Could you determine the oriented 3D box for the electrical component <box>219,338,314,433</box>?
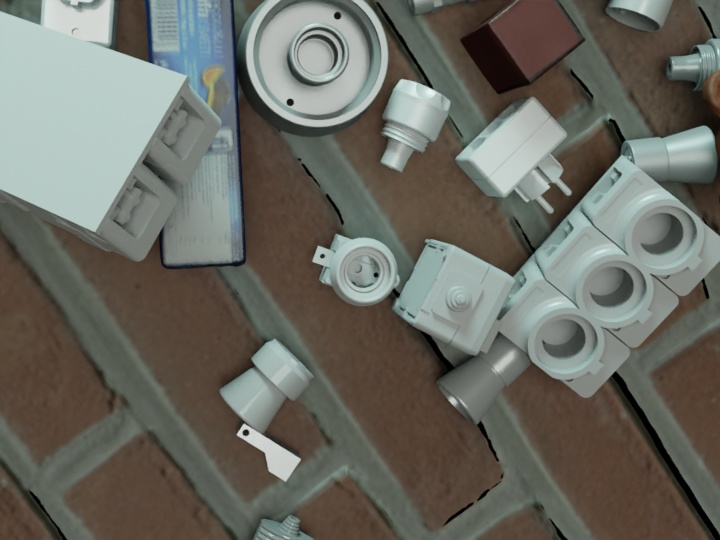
[{"bbox_3d":[-0.067,0.083,0.775,0.055,0.045,0.045,-45,100,-3],"label":"electrical component"}]

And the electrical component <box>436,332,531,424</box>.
[{"bbox_3d":[0.095,0.077,0.800,0.065,0.044,0.044,-42,100,-7],"label":"electrical component"}]

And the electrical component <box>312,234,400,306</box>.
[{"bbox_3d":[0.000,0.000,0.771,0.066,0.055,0.048,19,92,-10],"label":"electrical component"}]

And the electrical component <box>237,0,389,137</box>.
[{"bbox_3d":[-0.031,-0.148,0.750,0.108,0.060,0.108,-1,95,-8],"label":"electrical component"}]

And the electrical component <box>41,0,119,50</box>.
[{"bbox_3d":[-0.187,-0.192,0.715,0.047,0.076,0.083,4,95,-9],"label":"electrical component"}]

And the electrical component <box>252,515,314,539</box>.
[{"bbox_3d":[-0.065,0.218,0.788,0.043,0.043,0.081,24,91,-10],"label":"electrical component"}]

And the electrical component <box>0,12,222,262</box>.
[{"bbox_3d":[-0.192,-0.088,0.681,0.186,0.060,0.105,23,78,27],"label":"electrical component"}]

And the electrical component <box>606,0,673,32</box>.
[{"bbox_3d":[0.216,-0.221,0.788,0.043,0.043,0.081,21,92,-10],"label":"electrical component"}]

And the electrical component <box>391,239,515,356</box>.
[{"bbox_3d":[0.069,0.020,0.762,0.061,0.096,0.061,27,91,-10],"label":"electrical component"}]

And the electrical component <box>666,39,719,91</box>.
[{"bbox_3d":[0.261,-0.151,0.802,0.062,0.048,0.048,-1,95,-1],"label":"electrical component"}]

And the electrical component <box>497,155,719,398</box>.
[{"bbox_3d":[0.177,0.006,0.777,0.089,0.061,0.150,38,103,-10],"label":"electrical component"}]

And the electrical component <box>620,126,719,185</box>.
[{"bbox_3d":[0.229,-0.082,0.805,0.065,0.044,0.044,-7,96,-3],"label":"electrical component"}]

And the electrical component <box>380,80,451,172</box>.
[{"bbox_3d":[0.035,-0.102,0.773,0.043,0.043,0.062,24,93,-10],"label":"electrical component"}]

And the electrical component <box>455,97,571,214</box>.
[{"bbox_3d":[0.122,-0.076,0.786,0.066,0.047,0.076,-45,100,-2],"label":"electrical component"}]
